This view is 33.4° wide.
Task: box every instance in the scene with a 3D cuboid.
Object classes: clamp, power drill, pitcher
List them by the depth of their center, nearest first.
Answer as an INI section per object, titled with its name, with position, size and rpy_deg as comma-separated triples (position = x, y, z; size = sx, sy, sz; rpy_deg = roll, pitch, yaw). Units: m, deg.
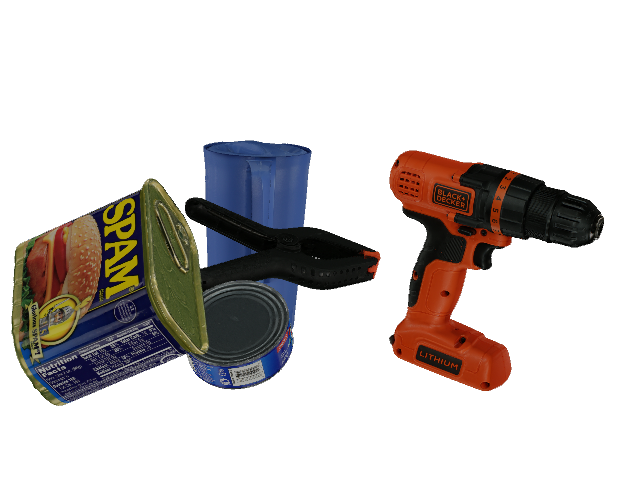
[power drill]
position = 0.136, 0.028, 0.899
size = 0.185, 0.188, 0.057
rpy_deg = 19, 25, 31
[clamp]
position = -0.041, 0.018, 1.092
size = 0.210, 0.036, 0.164
rpy_deg = 11, 30, -7
[pitcher]
position = -0.082, 0.000, 1.327
size = 0.145, 0.243, 0.148
rpy_deg = 12, 16, 36

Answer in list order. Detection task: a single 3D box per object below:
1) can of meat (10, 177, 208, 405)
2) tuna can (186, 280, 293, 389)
[can of meat]
position = -0.111, 0.027, 0.557
size = 0.084, 0.102, 0.057
rpy_deg = -23, -47, 9
[tuna can]
position = -0.064, 0.073, 0.827
size = 0.086, 0.034, 0.086
rpy_deg = -5, 44, 5
